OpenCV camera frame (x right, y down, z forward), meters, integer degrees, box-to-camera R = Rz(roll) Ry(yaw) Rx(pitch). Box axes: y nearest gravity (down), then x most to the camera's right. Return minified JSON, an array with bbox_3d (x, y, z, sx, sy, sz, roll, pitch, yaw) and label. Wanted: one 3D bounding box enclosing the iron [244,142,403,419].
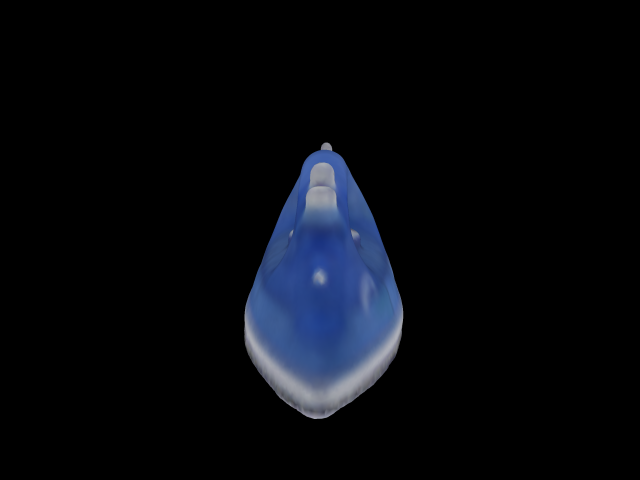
[{"bbox_3d":[0.004,0.001,0.400,0.118,0.141,0.258,0,9,0],"label":"iron"}]
